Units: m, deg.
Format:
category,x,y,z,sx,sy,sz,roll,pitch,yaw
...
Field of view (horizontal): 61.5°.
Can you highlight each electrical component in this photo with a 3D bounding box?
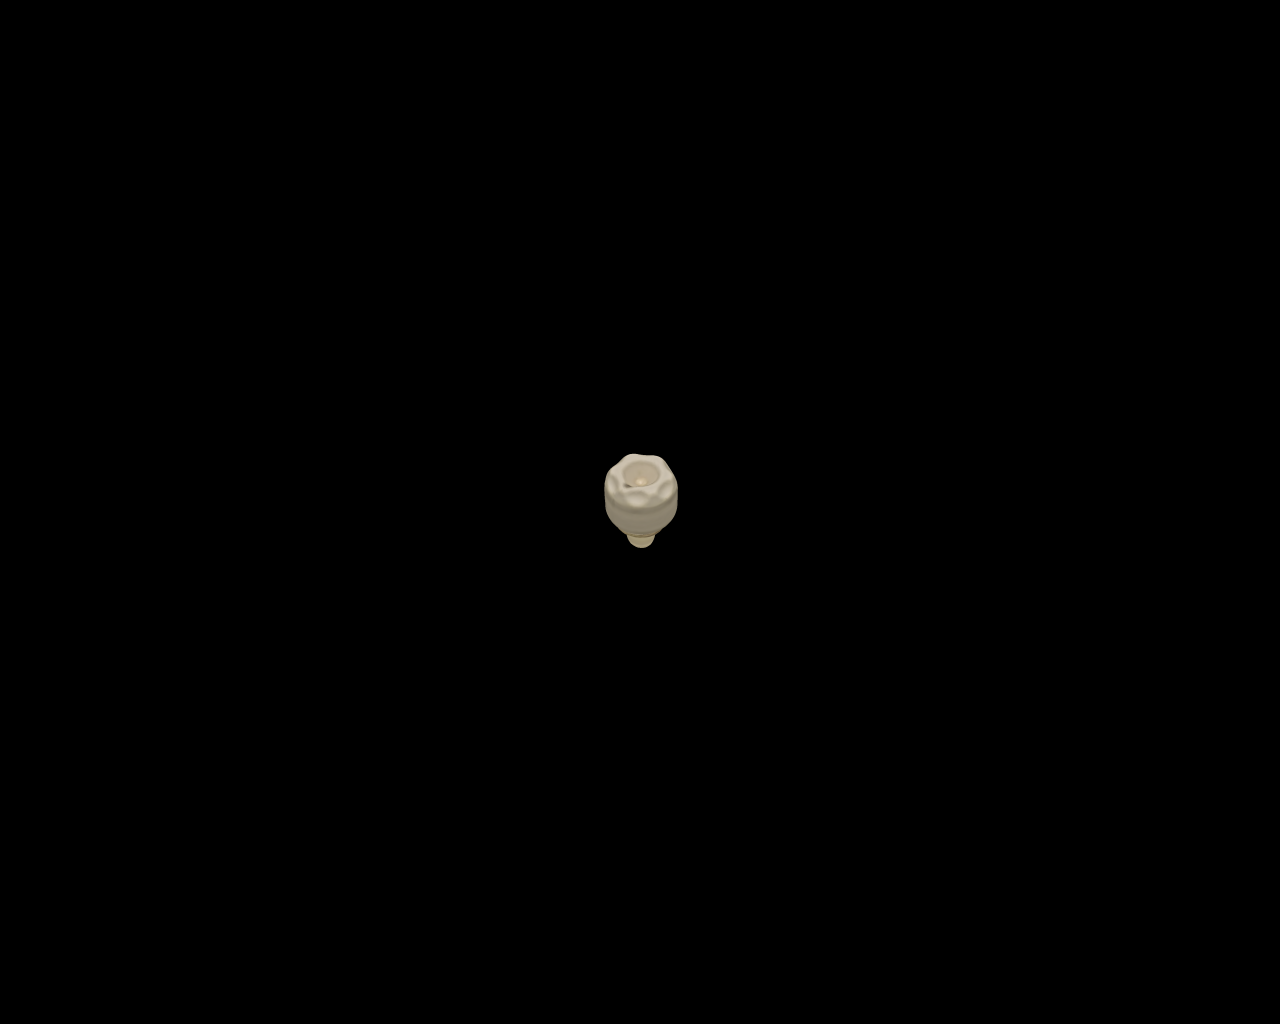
category,x,y,z,sx,sy,sz,roll,pitch,yaw
electrical component,0.001,-0.003,0.650,0.043,0.043,0.062,0,-44,0
